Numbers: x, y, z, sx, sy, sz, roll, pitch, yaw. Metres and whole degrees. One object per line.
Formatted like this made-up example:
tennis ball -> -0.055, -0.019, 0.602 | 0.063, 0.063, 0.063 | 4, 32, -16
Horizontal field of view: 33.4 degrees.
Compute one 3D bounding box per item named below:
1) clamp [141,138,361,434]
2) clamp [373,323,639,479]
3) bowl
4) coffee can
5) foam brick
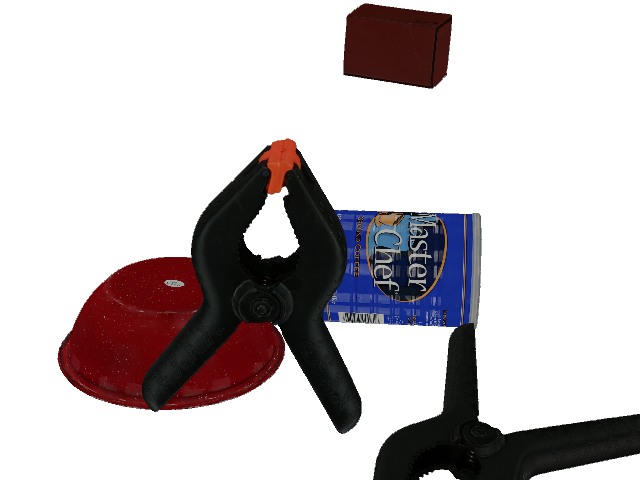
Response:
clamp -> -0.039, 0.031, 0.555 | 0.120, 0.171, 0.039 | -3, 27, -3
clamp -> 0.096, 0.129, 0.686 | 0.209, 0.036, 0.165 | -26, 39, -32
bowl -> -0.105, 0.055, 0.756 | 0.162, 0.055, 0.162 | 2, 23, -1
coffee can -> 0.069, 0.025, 0.946 | 0.140, 0.103, 0.102 | 2, 0, 6
foam brick -> 0.063, -0.160, 0.874 | 0.078, 0.051, 0.053 | 12, 26, 17
